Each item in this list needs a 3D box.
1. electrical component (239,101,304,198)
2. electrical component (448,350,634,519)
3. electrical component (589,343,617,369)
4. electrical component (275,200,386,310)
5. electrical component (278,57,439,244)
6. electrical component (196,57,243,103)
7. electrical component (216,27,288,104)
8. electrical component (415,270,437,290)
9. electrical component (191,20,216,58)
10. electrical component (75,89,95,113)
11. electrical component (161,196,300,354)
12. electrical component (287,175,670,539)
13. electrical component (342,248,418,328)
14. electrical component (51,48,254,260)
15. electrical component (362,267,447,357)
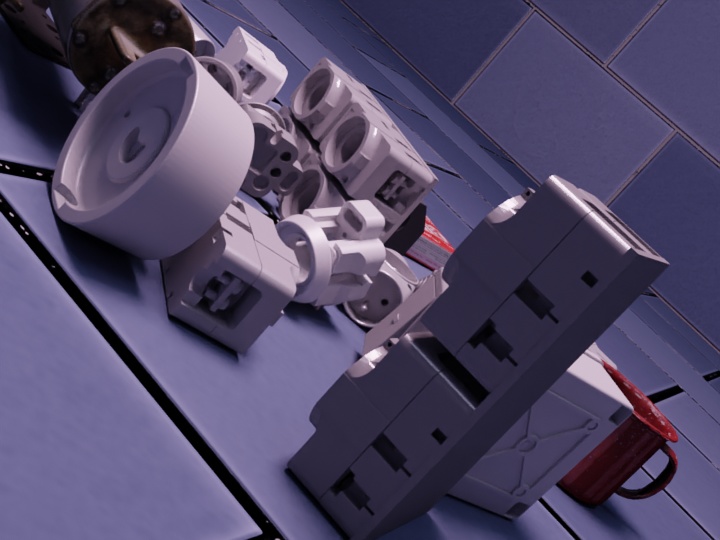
[{"bbox_3d":[-0.084,-0.098,0.849,0.078,0.058,0.057,33,19,-28],"label":"electrical component"},{"bbox_3d":[0.088,0.085,0.643,0.109,0.108,0.056,30,21,-40],"label":"electrical component"},{"bbox_3d":[0.208,0.086,1.082,0.089,0.050,0.056,46,15,17],"label":"electrical component"},{"bbox_3d":[-0.026,-0.009,0.708,0.057,0.078,0.058,-8,47,-44],"label":"electrical component"},{"bbox_3d":[-0.022,-0.092,0.892,0.060,0.105,0.186,32,17,-34],"label":"electrical component"},{"bbox_3d":[-0.126,-0.151,0.903,0.055,0.055,0.047,40,11,-5],"label":"electrical component"},{"bbox_3d":[-0.112,-0.202,1.099,0.056,0.050,0.089,34,16,-27],"label":"electrical component"},{"bbox_3d":[0.074,0.051,0.833,0.100,0.048,0.099,40,14,-4],"label":"electrical component"},{"bbox_3d":[-0.182,-0.222,0.988,0.077,0.043,0.079,48,15,26],"label":"electrical component"},{"bbox_3d":[-0.150,-0.099,0.706,0.081,0.042,0.064,40,16,-1],"label":"electrical component"},{"bbox_3d":[-0.072,-0.001,0.598,0.056,0.050,0.089,33,16,-28],"label":"electrical component"},{"bbox_3d":[0.057,0.042,0.528,0.060,0.186,0.105,46,15,18],"label":"electrical component"},{"bbox_3d":[0.000,0.000,0.799,0.079,0.044,0.077,41,14,-4],"label":"electrical component"},{"bbox_3d":[-0.104,-0.056,0.572,0.060,0.108,0.108,38,13,-40],"label":"electrical component"},{"bbox_3d":[0.049,0.042,0.693,0.061,0.096,0.061,39,14,-8],"label":"electrical component"}]
